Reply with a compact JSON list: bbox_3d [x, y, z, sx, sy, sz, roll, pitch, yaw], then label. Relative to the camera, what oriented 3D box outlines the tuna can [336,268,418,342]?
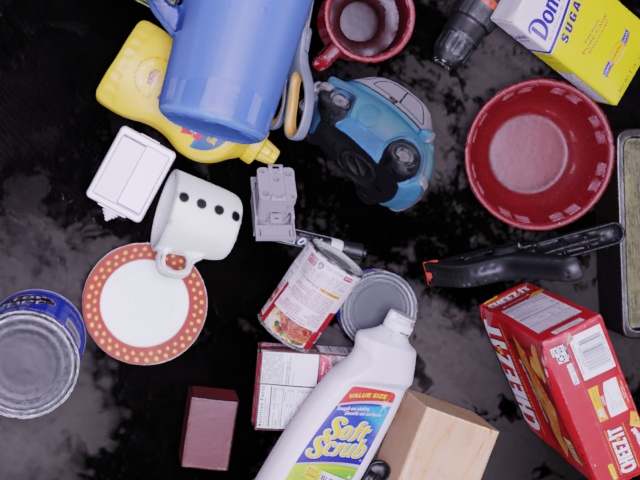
[{"bbox_3d":[0.061,0.074,1.158,0.086,0.034,0.086,-1,96,-10],"label":"tuna can"}]

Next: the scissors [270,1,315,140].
[{"bbox_3d":[-0.029,-0.199,1.100,0.016,0.096,0.202,7,80,-33],"label":"scissors"}]

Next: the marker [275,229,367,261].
[{"bbox_3d":[-0.008,0.001,1.146,0.121,0.020,0.020,13,93,-11],"label":"marker"}]

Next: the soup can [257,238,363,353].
[{"bbox_3d":[-0.010,0.057,1.117,0.068,0.068,0.102,33,101,-11],"label":"soup can"}]

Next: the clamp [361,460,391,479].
[{"bbox_3d":[0.027,0.310,1.138,0.039,0.172,0.120,32,50,-8],"label":"clamp"}]

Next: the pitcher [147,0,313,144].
[{"bbox_3d":[-0.082,-0.223,1.015,0.149,0.144,0.243,13,85,26],"label":"pitcher"}]

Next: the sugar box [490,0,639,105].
[{"bbox_3d":[0.271,-0.226,1.132,0.176,0.048,0.093,29,91,-32],"label":"sugar box"}]

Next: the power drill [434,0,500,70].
[{"bbox_3d":[0.125,-0.298,1.121,0.187,0.057,0.184,35,85,-14],"label":"power drill"}]

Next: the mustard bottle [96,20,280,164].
[{"bbox_3d":[-0.126,-0.134,1.093,0.191,0.058,0.096,32,85,-12],"label":"mustard bottle"}]

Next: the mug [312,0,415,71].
[{"bbox_3d":[0.035,-0.218,1.100,0.093,0.081,0.117,41,88,-11],"label":"mug"}]

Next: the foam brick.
[{"bbox_3d":[-0.118,0.199,1.130,0.051,0.053,0.078,8,95,-11],"label":"foam brick"}]

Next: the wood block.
[{"bbox_3d":[0.105,0.279,1.157,0.090,0.091,0.206,21,91,-12],"label":"wood block"}]

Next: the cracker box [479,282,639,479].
[{"bbox_3d":[0.249,0.144,1.106,0.072,0.214,0.164,-24,99,-5],"label":"cracker box"}]

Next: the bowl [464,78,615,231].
[{"bbox_3d":[0.231,-0.092,1.154,0.162,0.055,0.162,0,96,-3],"label":"bowl"}]

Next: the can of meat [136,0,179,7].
[{"bbox_3d":[-0.174,-0.284,1.071,0.102,0.057,0.084,26,93,-11],"label":"can of meat"}]

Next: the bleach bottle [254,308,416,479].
[{"bbox_3d":[0.020,0.183,1.106,0.102,0.068,0.251,26,98,-16],"label":"bleach bottle"}]

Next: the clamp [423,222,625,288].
[{"bbox_3d":[0.201,0.024,1.112,0.210,0.164,0.036,-11,97,26],"label":"clamp"}]

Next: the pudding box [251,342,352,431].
[{"bbox_3d":[-0.015,0.160,1.152,0.113,0.039,0.090,5,98,-8],"label":"pudding box"}]

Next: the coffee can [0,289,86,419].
[{"bbox_3d":[-0.284,0.108,1.048,0.102,0.140,0.103,-1,96,-10],"label":"coffee can"}]
